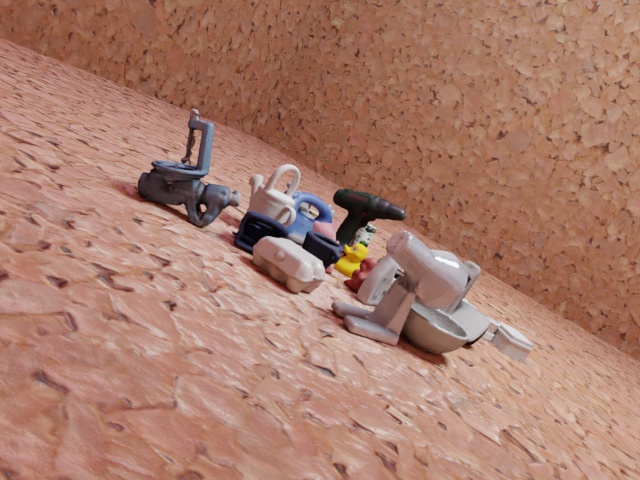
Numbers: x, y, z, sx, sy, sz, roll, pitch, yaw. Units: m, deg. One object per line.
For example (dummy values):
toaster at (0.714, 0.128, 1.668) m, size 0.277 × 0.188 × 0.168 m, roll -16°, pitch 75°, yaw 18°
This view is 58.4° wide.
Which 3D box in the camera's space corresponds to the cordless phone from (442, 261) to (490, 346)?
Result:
cordless phone at (0.367, 0.156, 1.428) m, size 0.147 × 0.185 × 0.094 m, roll 34°, pitch 12°, yaw 29°

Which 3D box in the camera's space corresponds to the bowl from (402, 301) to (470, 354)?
bowl at (0.227, 0.191, 1.212) m, size 0.167 × 0.074 × 0.167 m, roll 27°, pitch 11°, yaw -5°

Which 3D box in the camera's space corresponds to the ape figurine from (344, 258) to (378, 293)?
ape figurine at (0.107, 0.083, 1.377) m, size 0.076 × 0.092 × 0.078 m, roll 30°, pitch 11°, yaw 12°

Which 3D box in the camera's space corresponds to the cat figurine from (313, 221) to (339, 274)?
cat figurine at (0.013, 0.005, 1.439) m, size 0.067 × 0.117 × 0.127 m, roll 23°, pitch 12°, yaw -26°

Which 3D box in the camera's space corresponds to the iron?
iron at (-0.034, -0.064, 1.586) m, size 0.259 × 0.141 × 0.118 m, roll 18°, pitch 15°, yaw -44°

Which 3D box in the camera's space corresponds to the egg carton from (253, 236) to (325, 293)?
egg carton at (-0.064, 0.048, 1.170) m, size 0.150 × 0.069 × 0.107 m, roll 33°, pitch 12°, yaw 26°

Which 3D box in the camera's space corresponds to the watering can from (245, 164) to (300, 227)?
watering can at (-0.118, -0.101, 1.405) m, size 0.172 × 0.194 × 0.101 m, roll 31°, pitch 11°, yaw 15°

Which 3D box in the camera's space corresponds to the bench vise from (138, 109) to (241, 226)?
bench vise at (-0.259, -0.155, 1.235) m, size 0.208 × 0.219 × 0.121 m, roll 23°, pitch 11°, yaw -23°

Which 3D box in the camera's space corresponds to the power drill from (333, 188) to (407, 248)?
power drill at (0.119, -0.045, 1.698) m, size 0.229 × 0.208 × 0.076 m, roll 32°, pitch 11°, yaw 24°

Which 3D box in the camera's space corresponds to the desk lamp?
desk lamp at (0.165, 0.095, 1.130) m, size 0.204 × 0.213 × 0.117 m, roll 21°, pitch 12°, yaw -33°

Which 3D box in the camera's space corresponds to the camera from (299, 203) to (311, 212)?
camera at (-0.106, -0.113, 1.747) m, size 0.137 × 0.101 × 0.143 m, roll 24°, pitch 11°, yaw -18°

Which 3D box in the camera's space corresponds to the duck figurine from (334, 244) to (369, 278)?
duck figurine at (0.097, 0.054, 1.506) m, size 0.104 × 0.086 × 0.077 m, roll 27°, pitch 10°, yaw -4°

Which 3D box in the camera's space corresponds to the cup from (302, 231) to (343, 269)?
cup at (-0.001, 0.044, 1.280) m, size 0.092 × 0.095 × 0.117 m, roll 20°, pitch 13°, yaw -37°

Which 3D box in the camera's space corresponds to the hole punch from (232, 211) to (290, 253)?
hole punch at (-0.130, -0.019, 1.264) m, size 0.109 × 0.091 × 0.101 m, roll 25°, pitch 11°, yaw -12°

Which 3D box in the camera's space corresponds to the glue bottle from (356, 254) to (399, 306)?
glue bottle at (0.150, 0.070, 1.321) m, size 0.037 × 0.173 × 0.078 m, roll 35°, pitch 13°, yaw 35°
